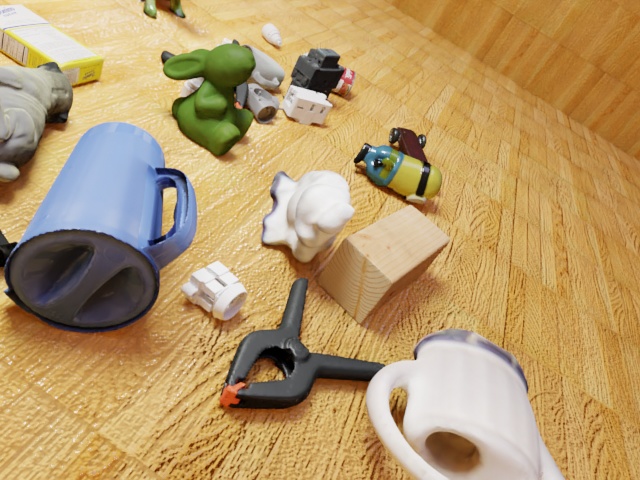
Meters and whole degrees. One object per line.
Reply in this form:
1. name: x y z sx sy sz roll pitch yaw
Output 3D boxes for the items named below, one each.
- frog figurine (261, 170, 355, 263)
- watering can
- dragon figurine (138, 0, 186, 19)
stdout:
1. frog figurine: 0.002 -0.036 0.717 0.121 0.159 0.140 47 61 -33
2. watering can: 0.209 0.233 0.588 0.347 0.102 0.229 31 33 -1
3. dragon figurine: -0.357 -0.657 1.168 0.123 0.237 0.417 -10 54 -40
